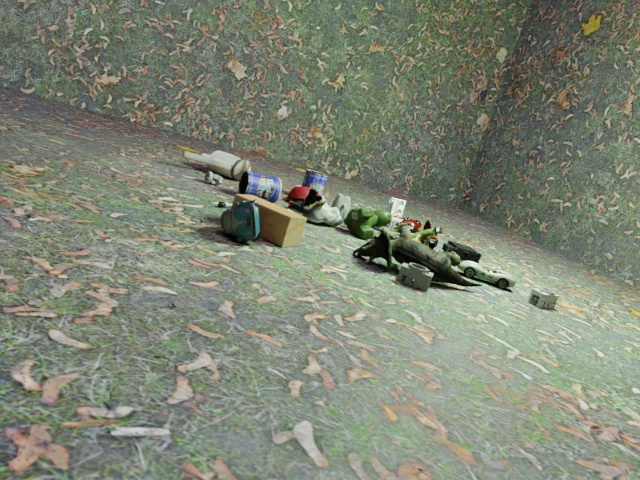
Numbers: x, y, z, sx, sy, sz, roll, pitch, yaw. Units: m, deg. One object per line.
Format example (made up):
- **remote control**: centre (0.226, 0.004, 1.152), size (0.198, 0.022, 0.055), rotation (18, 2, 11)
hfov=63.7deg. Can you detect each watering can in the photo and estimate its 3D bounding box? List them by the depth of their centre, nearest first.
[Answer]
- **watering can**: centre (-0.444, -0.338, 2.288), size (0.225, 0.103, 0.349), rotation (21, 11, 15)

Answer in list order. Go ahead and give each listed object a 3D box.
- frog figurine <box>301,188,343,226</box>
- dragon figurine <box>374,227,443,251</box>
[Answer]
- **frog figurine**: centre (0.006, -0.097, 1.926), size (0.138, 0.124, 0.156), rotation (17, -29, 47)
- **dragon figurine**: centre (0.314, 0.006, 1.903), size (0.243, 0.122, 0.410), rotation (4, 2, 30)
